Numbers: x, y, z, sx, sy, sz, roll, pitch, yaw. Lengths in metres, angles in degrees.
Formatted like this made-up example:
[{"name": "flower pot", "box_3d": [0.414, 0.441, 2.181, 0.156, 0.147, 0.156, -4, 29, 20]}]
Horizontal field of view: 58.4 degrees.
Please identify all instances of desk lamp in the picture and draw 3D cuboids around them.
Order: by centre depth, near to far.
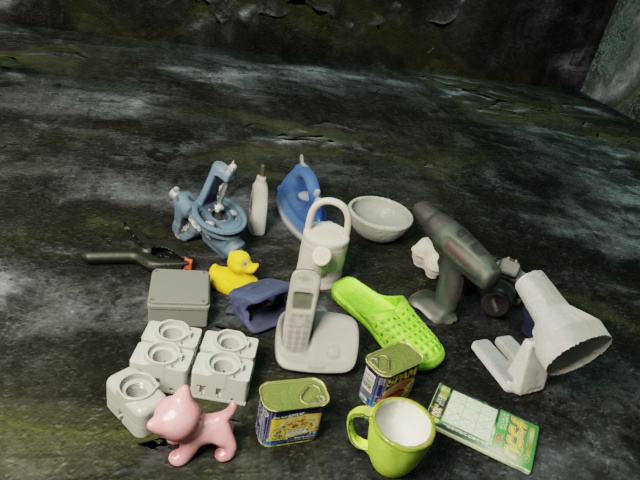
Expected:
[{"name": "desk lamp", "box_3d": [0.386, 0.175, 1.017, 0.118, 0.213, 0.202, -4, 34, -24]}]

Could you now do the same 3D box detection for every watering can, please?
[{"name": "watering can", "box_3d": [0.013, 0.005, 1.196, 0.101, 0.194, 0.172, 0, 32, -17]}]

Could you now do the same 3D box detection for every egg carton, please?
[{"name": "egg carton", "box_3d": [0.296, 0.038, 1.357, 0.151, 0.069, 0.107, -9, 36, -30]}]

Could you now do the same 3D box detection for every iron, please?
[{"name": "iron", "box_3d": [-0.027, -0.100, 1.408, 0.119, 0.141, 0.257, -1, 33, -20]}]

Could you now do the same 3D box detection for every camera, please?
[{"name": "camera", "box_3d": [0.382, 0.097, 1.258, 0.143, 0.101, 0.137, 21, 32, 17]}]

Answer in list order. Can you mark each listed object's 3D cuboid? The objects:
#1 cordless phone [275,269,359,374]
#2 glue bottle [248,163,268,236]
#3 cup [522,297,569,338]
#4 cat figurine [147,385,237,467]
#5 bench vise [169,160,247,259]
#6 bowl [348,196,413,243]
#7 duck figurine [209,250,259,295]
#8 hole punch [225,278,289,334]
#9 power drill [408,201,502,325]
[{"name": "cordless phone", "box_3d": [0.001, 0.137, 0.980, 0.148, 0.185, 0.094, 5, 31, -11]}, {"name": "glue bottle", "box_3d": [-0.142, -0.100, 1.338, 0.037, 0.173, 0.078, 0, 32, -18]}, {"name": "cup", "box_3d": [0.456, 0.153, 1.195, 0.091, 0.095, 0.117, 10, 31, -2]}, {"name": "cat figurine", "box_3d": [-0.176, 0.252, 0.796, 0.128, 0.118, 0.067, -1, 33, -20]}, {"name": "bench vise", "box_3d": [-0.246, -0.079, 1.223, 0.207, 0.220, 0.121, 16, 31, 9]}, {"name": "bowl", "box_3d": [0.145, -0.041, 1.434, 0.167, 0.075, 0.167, 9, 31, -5]}, {"name": "duck figurine", "box_3d": [-0.170, 0.059, 1.150, 0.104, 0.086, 0.077, 13, 31, 3]}, {"name": "hole punch", "box_3d": [-0.112, 0.108, 1.083, 0.109, 0.091, 0.100, -18, 41, -39]}, {"name": "power drill", "box_3d": [0.254, 0.057, 1.175, 0.076, 0.208, 0.228, -17, 40, -38]}]
